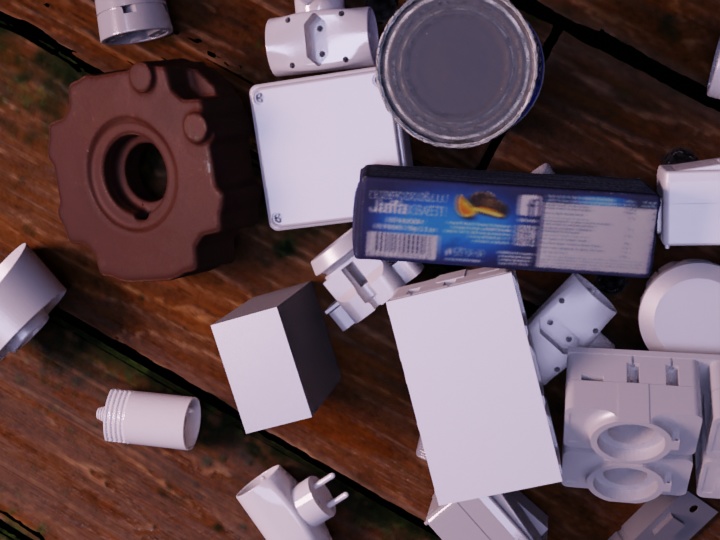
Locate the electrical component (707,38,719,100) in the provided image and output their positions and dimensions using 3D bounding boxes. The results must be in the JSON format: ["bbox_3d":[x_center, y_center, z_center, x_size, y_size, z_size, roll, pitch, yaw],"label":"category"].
[{"bbox_3d":[0.269,-0.140,0.740,0.047,0.055,0.055,13,102,12],"label":"electrical component"}]

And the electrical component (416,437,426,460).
[{"bbox_3d":[0.071,0.118,0.829,0.043,0.043,0.081,14,102,8],"label":"electrical component"}]

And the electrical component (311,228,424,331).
[{"bbox_3d":[0.000,0.000,0.815,0.078,0.058,0.057,-38,94,16],"label":"electrical component"}]

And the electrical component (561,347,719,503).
[{"bbox_3d":[0.239,0.115,0.760,0.186,0.060,0.105,2,139,11],"label":"electrical component"}]

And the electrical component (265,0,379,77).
[{"bbox_3d":[-0.029,-0.186,0.795,0.077,0.043,0.079,-4,96,12],"label":"electrical component"}]

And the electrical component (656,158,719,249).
[{"bbox_3d":[0.246,-0.050,0.756,0.096,0.062,0.061,-1,100,11],"label":"electrical component"}]

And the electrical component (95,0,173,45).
[{"bbox_3d":[-0.174,-0.200,0.816,0.055,0.055,0.047,-10,94,13],"label":"electrical component"}]

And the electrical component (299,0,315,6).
[{"bbox_3d":[-0.063,-0.223,0.771,0.076,0.047,0.083,-36,47,15],"label":"electrical component"}]

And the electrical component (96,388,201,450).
[{"bbox_3d":[-0.176,0.121,0.878,0.081,0.043,0.043,5,101,10],"label":"electrical component"}]

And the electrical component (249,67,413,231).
[{"bbox_3d":[-0.018,-0.091,0.803,0.109,0.056,0.108,-6,99,12],"label":"electrical component"}]

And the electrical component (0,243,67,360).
[{"bbox_3d":[-0.285,0.030,0.858,0.064,0.099,0.099,44,105,-5],"label":"electrical component"}]

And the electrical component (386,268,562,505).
[{"bbox_3d":[0.082,0.078,0.764,0.089,0.061,0.150,-14,97,10],"label":"electrical component"}]

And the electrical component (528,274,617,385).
[{"bbox_3d":[0.162,0.056,0.800,0.079,0.043,0.077,42,105,1],"label":"electrical component"}]

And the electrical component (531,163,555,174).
[{"bbox_3d":[0.143,-0.040,0.789,0.044,0.044,0.065,-42,95,15],"label":"electrical component"}]

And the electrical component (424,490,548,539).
[{"bbox_3d":[0.106,0.199,0.827,0.061,0.062,0.096,-42,90,15],"label":"electrical component"}]

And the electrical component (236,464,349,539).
[{"bbox_3d":[-0.046,0.191,0.865,0.079,0.043,0.077,-35,92,15],"label":"electrical component"}]

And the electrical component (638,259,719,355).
[{"bbox_3d":[0.241,0.031,0.776,0.080,0.051,0.080,2,100,11],"label":"electrical component"}]
